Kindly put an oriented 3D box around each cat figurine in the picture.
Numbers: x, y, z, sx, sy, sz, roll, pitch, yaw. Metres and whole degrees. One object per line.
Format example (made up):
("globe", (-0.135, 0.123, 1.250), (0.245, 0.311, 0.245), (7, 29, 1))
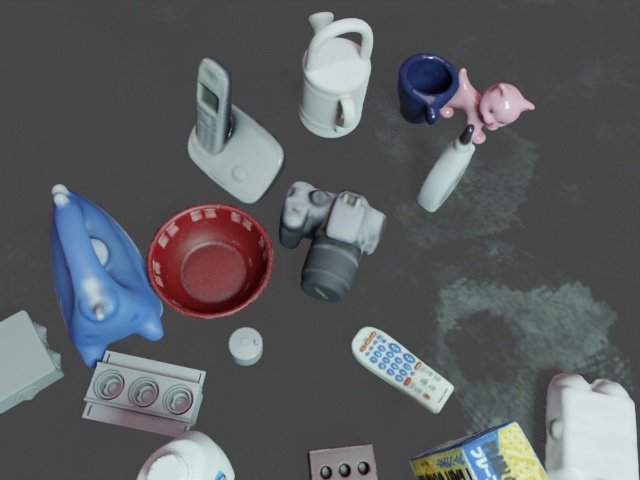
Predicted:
("cat figurine", (0.256, -0.214, 0.879), (0.127, 0.118, 0.067), (43, 69, 13))

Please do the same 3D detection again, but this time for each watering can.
("watering can", (0.019, -0.249, 0.829), (0.101, 0.194, 0.172), (-33, 73, -18))

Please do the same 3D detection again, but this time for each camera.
("camera", (0.007, 0.003, 0.765), (0.143, 0.101, 0.137), (18, 65, 2))

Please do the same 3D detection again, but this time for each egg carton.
("egg carton", (0.330, 0.243, 0.707), (0.107, 0.069, 0.150), (10, 65, -1))

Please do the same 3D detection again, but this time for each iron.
("iron", (-0.289, 0.016, 0.706), (0.119, 0.141, 0.258), (-24, 70, -15))

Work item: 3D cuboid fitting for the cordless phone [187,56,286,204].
("cordless phone", (-0.115, -0.147, 0.774), (0.147, 0.185, 0.094), (37, 68, 11))

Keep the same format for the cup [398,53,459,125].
("cup", (0.160, -0.212, 0.881), (0.092, 0.095, 0.117), (-1, 66, -6))

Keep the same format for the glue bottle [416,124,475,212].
("glue bottle", (0.183, -0.107, 0.793), (0.037, 0.173, 0.078), (39, 68, 12))
